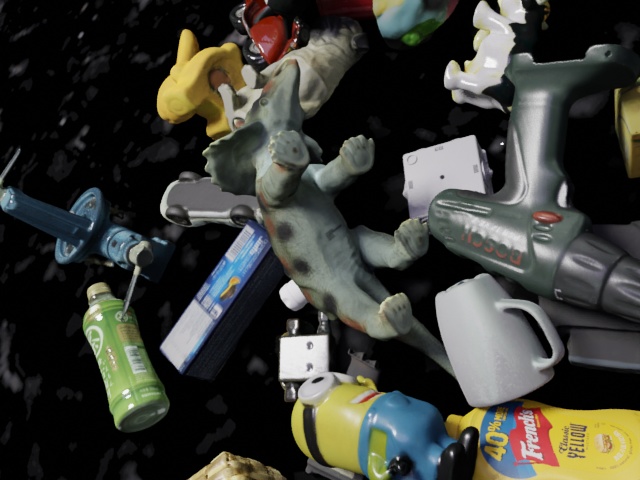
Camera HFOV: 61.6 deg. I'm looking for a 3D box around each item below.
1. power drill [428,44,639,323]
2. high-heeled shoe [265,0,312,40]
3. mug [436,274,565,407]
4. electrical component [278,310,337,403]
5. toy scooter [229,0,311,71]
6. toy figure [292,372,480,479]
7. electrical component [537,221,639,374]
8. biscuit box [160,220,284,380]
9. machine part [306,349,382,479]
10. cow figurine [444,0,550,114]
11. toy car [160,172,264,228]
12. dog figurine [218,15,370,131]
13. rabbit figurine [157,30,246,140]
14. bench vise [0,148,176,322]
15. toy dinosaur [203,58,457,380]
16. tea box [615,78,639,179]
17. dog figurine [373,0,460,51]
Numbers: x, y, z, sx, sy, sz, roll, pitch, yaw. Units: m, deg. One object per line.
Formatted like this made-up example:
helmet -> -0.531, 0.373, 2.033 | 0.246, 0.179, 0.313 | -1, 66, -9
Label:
power drill -> 0.211, -0.052, 0.460 | 0.232, 0.086, 0.207 | 16, 100, 47
high-heeled shoe -> -0.046, -0.386, 0.710 | 0.086, 0.145, 0.249 | -4, 70, -4
mug -> 0.157, 0.084, 0.485 | 0.107, 0.081, 0.109 | 64, 149, 10
electrical component -> -0.017, 0.134, 0.615 | 0.078, 0.045, 0.102 | -13, 65, 15
toy scooter -> -0.061, -0.327, 0.806 | 0.135, 0.075, 0.184 | -31, 55, 12
toy figure -> 0.048, 0.176, 0.483 | 0.180, 0.082, 0.089 | 10, 77, 41
electrical component -> 0.261, 0.050, 0.485 | 0.115, 0.058, 0.134 | -1, 70, 31
biscuit box -> -0.113, 0.076, 0.680 | 0.059, 0.062, 0.202 | 35, 89, 35
machine part -> 0.032, 0.188, 0.571 | 0.084, 0.039, 0.139 | 5, 75, 39
cow figurine -> 0.219, -0.227, 0.611 | 0.098, 0.068, 0.167 | 26, 88, 29
toy car -> -0.140, -0.055, 0.753 | 0.202, 0.056, 0.073 | 2, 66, 28
dog figurine -> -0.029, -0.213, 0.747 | 0.190, 0.121, 0.172 | -46, 19, -30
rabbit figurine -> -0.196, -0.235, 0.822 | 0.173, 0.122, 0.162 | -5, 76, 49
bench vise -> -0.333, -0.014, 0.745 | 0.129, 0.240, 0.224 | -58, 40, 2
toy dinosaur -> 0.005, 0.001, 0.582 | 0.192, 0.131, 0.404 | -21, 96, 62
tea box -> 0.359, -0.119, 0.473 | 0.170, 0.098, 0.068 | -13, 64, 26
dog figurine -> 0.180, -0.338, 0.656 | 0.219, 0.108, 0.191 | -5, 68, 25
